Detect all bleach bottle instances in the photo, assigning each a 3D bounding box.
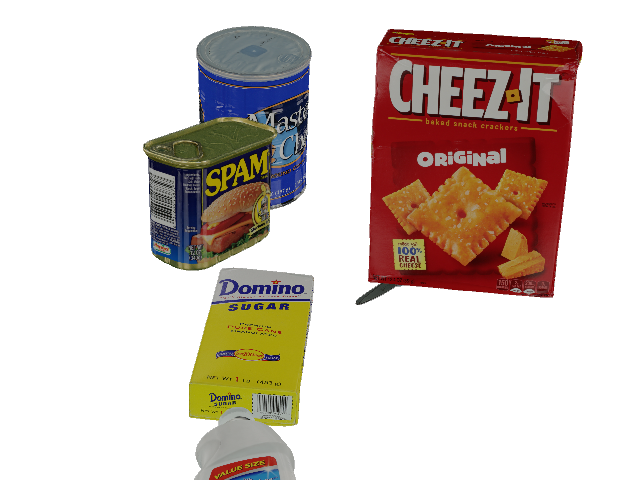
[{"bbox_3d":[-0.062,0.209,0.771,0.102,0.068,0.251,-5,29,-5],"label":"bleach bottle"}]

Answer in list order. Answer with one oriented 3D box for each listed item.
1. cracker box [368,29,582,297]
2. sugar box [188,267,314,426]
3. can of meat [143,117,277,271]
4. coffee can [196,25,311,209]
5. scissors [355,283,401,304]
[{"bbox_3d":[0.127,-0.063,0.906,0.164,0.214,0.072,6,24,11],"label":"cracker box"},{"bbox_3d":[-0.058,0.090,0.956,0.093,0.048,0.176,5,35,1],"label":"sugar box"},{"bbox_3d":[-0.078,-0.035,0.772,0.058,0.084,0.101,19,29,31],"label":"can of meat"},{"bbox_3d":[-0.062,-0.113,0.989,0.103,0.140,0.103,2,35,-1],"label":"coffee can"},{"bbox_3d":[0.085,0.032,1.267,0.201,0.016,0.096,-10,40,-43],"label":"scissors"}]
